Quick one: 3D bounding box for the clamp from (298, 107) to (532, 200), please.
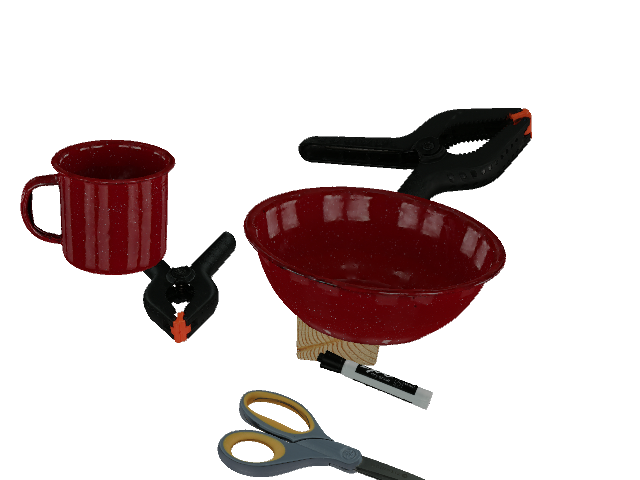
[{"bbox_3d":[0.097,-0.063,0.957,0.210,0.164,0.036,-16,-44,-3],"label":"clamp"}]

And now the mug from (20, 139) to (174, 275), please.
[{"bbox_3d":[-0.172,-0.024,0.826,0.117,0.081,0.093,-3,25,-16],"label":"mug"}]

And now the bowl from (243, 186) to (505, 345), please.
[{"bbox_3d":[0.031,0.020,0.664,0.162,0.055,0.162,6,23,-3],"label":"bowl"}]

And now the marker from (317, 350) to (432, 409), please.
[{"bbox_3d":[0.053,0.139,1.072,0.121,0.020,0.020,21,4,12],"label":"marker"}]

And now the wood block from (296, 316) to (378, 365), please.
[{"bbox_3d":[0.033,0.056,1.247,0.091,0.090,0.206,4,23,7],"label":"wood block"}]

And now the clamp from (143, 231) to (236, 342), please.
[{"bbox_3d":[-0.140,0.043,1.152,0.120,0.039,0.171,-14,39,-7],"label":"clamp"}]

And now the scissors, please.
[{"bbox_3d":[0.004,0.178,0.832,0.202,0.016,0.096,27,41,30],"label":"scissors"}]
